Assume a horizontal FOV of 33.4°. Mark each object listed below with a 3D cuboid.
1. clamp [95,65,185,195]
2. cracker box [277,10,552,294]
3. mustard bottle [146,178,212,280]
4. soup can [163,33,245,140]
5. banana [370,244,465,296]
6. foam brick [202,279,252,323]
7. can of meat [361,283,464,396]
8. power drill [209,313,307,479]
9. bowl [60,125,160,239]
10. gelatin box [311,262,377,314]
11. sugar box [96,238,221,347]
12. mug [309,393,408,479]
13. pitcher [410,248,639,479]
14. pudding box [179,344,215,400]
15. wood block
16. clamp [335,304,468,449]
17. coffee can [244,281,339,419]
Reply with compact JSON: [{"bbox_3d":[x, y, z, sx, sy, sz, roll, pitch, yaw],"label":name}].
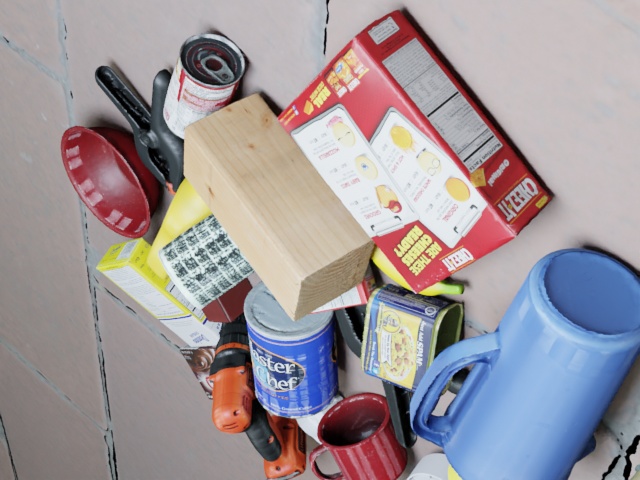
[{"bbox_3d":[-0.201,-0.133,1.250,0.120,0.039,0.171,23,137,37],"label":"clamp"},{"bbox_3d":[0.079,-0.075,0.951,0.213,0.072,0.164,51,147,-1],"label":"cracker box"},{"bbox_3d":[-0.140,-0.030,1.225,0.058,0.096,0.192,47,146,8],"label":"mustard bottle"},{"bbox_3d":[-0.122,-0.156,1.110,0.068,0.068,0.102,44,146,10],"label":"soup can"},{"bbox_3d":[0.063,-0.014,1.062,0.198,0.037,0.070,50,127,-1],"label":"banana"},{"bbox_3d":[-0.125,0.057,1.330,0.051,0.052,0.078,-8,114,52],"label":"foam brick"},{"bbox_3d":[0.092,0.102,1.084,0.084,0.057,0.102,17,112,29],"label":"can of meat"},{"bbox_3d":[-0.079,0.204,1.355,0.057,0.184,0.187,-19,129,17],"label":"power drill"},{"bbox_3d":[-0.252,-0.083,1.341,0.162,0.055,0.162,30,141,28],"label":"bowl"},{"bbox_3d":[0.012,0.037,1.135,0.089,0.030,0.073,-14,95,35],"label":"gelatin box"},{"bbox_3d":[-0.198,0.071,1.392,0.176,0.048,0.094,42,152,-25],"label":"sugar box"},{"bbox_3d":[0.044,0.248,1.264,0.081,0.117,0.093,64,174,-28],"label":"mug"},{"bbox_3d":[0.190,0.121,0.948,0.145,0.149,0.243,42,143,24],"label":"pitcher"},{"bbox_3d":[-0.130,0.176,1.459,0.114,0.039,0.090,-5,118,51],"label":"pudding box"},{"bbox_3d":[-0.045,-0.034,1.072,0.206,0.090,0.091,52,156,22],"label":"wood block"},{"bbox_3d":[0.080,0.132,1.170,0.210,0.036,0.165,48,138,8],"label":"clamp"},{"bbox_3d":[-0.031,0.123,1.236,0.103,0.102,0.140,28,140,31],"label":"coffee can"}]
